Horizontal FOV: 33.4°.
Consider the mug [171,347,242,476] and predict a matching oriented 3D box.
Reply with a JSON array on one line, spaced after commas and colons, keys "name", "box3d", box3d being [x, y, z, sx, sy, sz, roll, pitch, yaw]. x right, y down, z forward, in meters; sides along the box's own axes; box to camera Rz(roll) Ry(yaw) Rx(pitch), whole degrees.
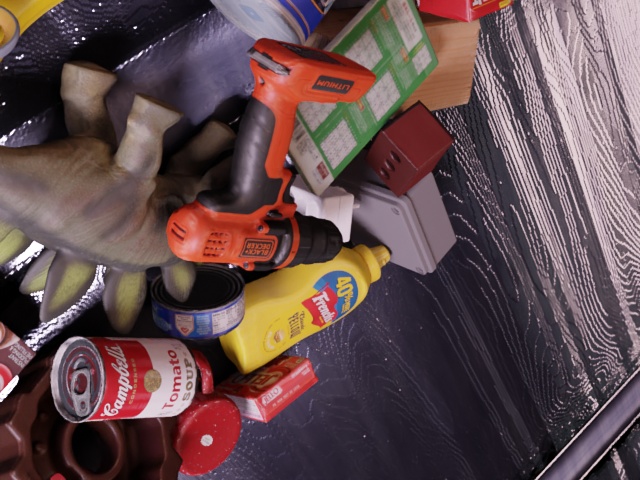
[{"name": "mug", "box3d": [-0.126, 0.159, 1.008, 0.093, 0.082, 0.117, -1, 110, -46]}]

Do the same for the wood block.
[{"name": "wood block", "box3d": [0.050, -0.170, 1.022, 0.205, 0.090, 0.091, -16, 121, -41]}]

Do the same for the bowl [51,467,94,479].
[{"name": "bowl", "box3d": [-0.261, 0.260, 0.938, 0.161, 0.055, 0.162, -22, 124, -38]}]

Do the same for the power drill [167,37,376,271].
[{"name": "power drill", "box3d": [-0.023, -0.062, 0.871, 0.184, 0.057, 0.188, 2, 115, -48]}]

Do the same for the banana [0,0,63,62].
[{"name": "banana", "box3d": [-0.207, -0.169, 0.779, 0.197, 0.069, 0.037, -54, 178, -21]}]

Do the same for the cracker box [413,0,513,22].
[{"name": "cracker box", "box3d": [0.093, -0.316, 0.937, 0.072, 0.164, 0.214, -26, 126, -33]}]

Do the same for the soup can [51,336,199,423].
[{"name": "soup can", "box3d": [-0.159, 0.113, 0.875, 0.102, 0.069, 0.068, 7, 104, -49]}]

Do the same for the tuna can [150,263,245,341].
[{"name": "tuna can", "box3d": [-0.111, 0.055, 0.970, 0.085, 0.086, 0.034, -24, 126, -37]}]

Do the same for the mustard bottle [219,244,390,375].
[{"name": "mustard bottle", "box3d": [-0.011, 0.055, 1.068, 0.191, 0.058, 0.096, -29, 140, -21]}]

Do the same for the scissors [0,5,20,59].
[{"name": "scissors", "box3d": [-0.288, -0.127, 0.712, 0.201, 0.096, 0.016, -44, 178, -24]}]

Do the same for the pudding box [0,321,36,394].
[{"name": "pudding box", "box3d": [-0.291, 0.090, 0.836, 0.090, 0.039, 0.113, -50, 137, -15]}]

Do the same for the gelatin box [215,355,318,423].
[{"name": "gelatin box", "box3d": [-0.056, 0.145, 1.068, 0.073, 0.089, 0.030, -34, 108, -30]}]

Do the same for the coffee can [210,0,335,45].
[{"name": "coffee can", "box3d": [-0.019, -0.244, 0.903, 0.140, 0.103, 0.102, -56, 138, -10]}]

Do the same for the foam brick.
[{"name": "foam brick", "box3d": [0.083, -0.085, 1.000, 0.051, 0.053, 0.078, -40, 173, -18]}]
